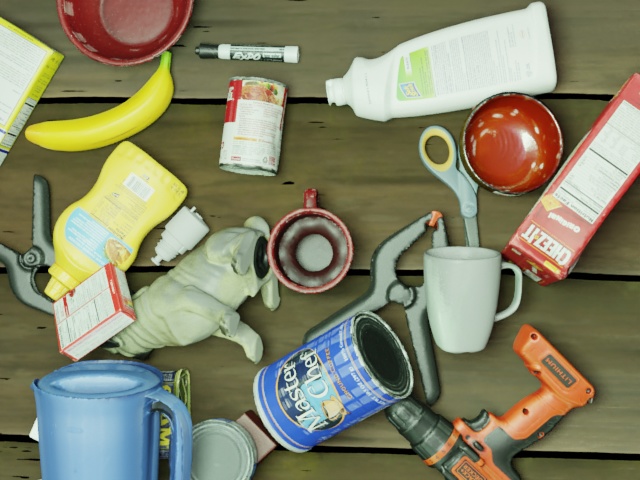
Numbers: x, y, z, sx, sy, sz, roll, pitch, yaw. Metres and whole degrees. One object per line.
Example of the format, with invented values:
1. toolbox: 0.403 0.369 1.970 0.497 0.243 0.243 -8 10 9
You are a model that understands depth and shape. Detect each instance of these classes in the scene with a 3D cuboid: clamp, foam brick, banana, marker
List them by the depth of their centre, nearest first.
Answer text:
1. clamp: 0.098 0.070 1.192 0.164 0.036 0.210 30 93 5
2. foam brick: -0.090 0.235 1.193 0.078 0.051 0.053 -44 82 1
3. clamp: -0.344 0.022 1.237 0.120 0.039 0.171 -24 84 2
4. marker: -0.085 -0.217 1.237 0.121 0.020 0.020 3 87 6
5. banana: -0.246 -0.144 1.242 0.198 0.037 0.070 -28 65 2

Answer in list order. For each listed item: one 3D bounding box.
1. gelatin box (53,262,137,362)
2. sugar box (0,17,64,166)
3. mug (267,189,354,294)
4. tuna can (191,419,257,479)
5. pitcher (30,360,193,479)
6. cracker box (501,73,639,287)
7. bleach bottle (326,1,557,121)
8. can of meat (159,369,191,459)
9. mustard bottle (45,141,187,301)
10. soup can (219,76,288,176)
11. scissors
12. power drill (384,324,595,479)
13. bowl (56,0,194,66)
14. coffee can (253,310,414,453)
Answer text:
1. gelatin box: -0.247 0.079 1.164 0.089 0.030 0.073 -35 47 13
2. sugar box: -0.386 -0.166 1.251 0.093 0.048 0.176 31 93 6
3. mug: -0.008 0.001 1.184 0.093 0.081 0.117 -5 86 5
4. tuna can: -0.111 0.236 1.150 0.086 0.033 0.086 -1 85 6
5. pitcher: -0.219 0.255 1.114 0.144 0.149 0.243 -4 101 -23
6. cracker box: 0.282 -0.055 1.118 0.072 0.164 0.214 36 90 9
7. bleach bottle: 0.131 -0.193 1.193 0.251 0.068 0.102 -9 85 7
8. can of meat: -0.192 0.197 1.202 0.084 0.057 0.102 -2 86 6
9. mustard bottle: -0.243 -0.011 1.206 0.096 0.058 0.191 39 82 -8
10. soup can: -0.075 -0.127 1.206 0.068 0.068 0.102 7 88 6
11. scissors: 0.149 -0.045 1.203 0.096 0.016 0.202 10 86 3
12. power drill: 0.187 0.182 1.156 0.184 0.057 0.187 43 93 -6
13. bowl: -0.219 -0.275 1.235 0.162 0.055 0.162 0 86 6
14. coffee can: 0.014 0.152 1.139 0.140 0.102 0.103 -33 83 26
